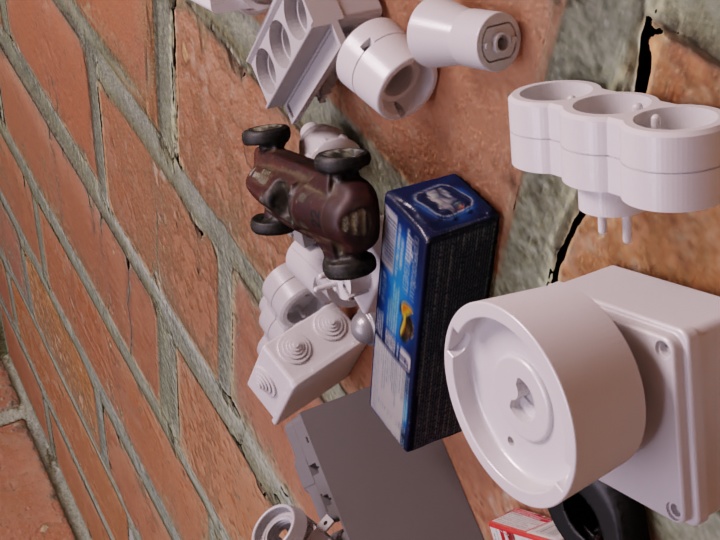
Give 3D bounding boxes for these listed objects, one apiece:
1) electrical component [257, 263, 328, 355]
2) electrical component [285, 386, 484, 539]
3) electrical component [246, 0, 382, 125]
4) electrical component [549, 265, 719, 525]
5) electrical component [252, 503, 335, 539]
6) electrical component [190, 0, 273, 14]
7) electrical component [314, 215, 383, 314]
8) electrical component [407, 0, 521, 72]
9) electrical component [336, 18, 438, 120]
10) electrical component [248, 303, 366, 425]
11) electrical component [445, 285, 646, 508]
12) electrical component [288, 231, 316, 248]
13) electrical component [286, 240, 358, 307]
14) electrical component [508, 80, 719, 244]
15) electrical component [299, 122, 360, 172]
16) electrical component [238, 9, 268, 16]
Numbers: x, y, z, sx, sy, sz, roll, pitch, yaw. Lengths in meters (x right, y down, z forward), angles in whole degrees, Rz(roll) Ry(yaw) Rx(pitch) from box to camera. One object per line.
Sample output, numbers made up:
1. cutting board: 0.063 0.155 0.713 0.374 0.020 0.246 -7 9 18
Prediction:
1. electrical component: -0.073 0.041 1.032 0.073 0.052 0.138 54 149 34
2. electrical component: 0.023 0.190 0.872 0.186 0.105 0.060 67 155 11
3. electrical component: -0.034 -0.173 0.799 0.078 0.063 0.121 67 155 11
4. electrical component: 0.154 0.063 0.578 0.109 0.056 0.108 23 126 58
5. electrical component: -0.050 0.211 0.826 0.055 0.066 0.048 47 170 -32
6. electrical component: -0.084 -0.233 0.830 0.056 0.089 0.050 38 139 50
7. electrical component: 0.000 0.000 0.827 0.047 0.077 0.065 60 152 24
8. electrical component: 0.065 -0.140 0.648 0.065 0.044 0.044 26 129 51
9. electrical component: 0.019 -0.135 0.728 0.047 0.055 0.055 49 147 34
10. electrical component: -0.048 0.082 0.956 0.048 0.100 0.099 50 150 14
11. electrical component: 0.098 0.059 0.548 0.108 0.060 0.108 43 142 46
12. electrical component: -0.047 -0.057 0.925 0.066 0.048 0.055 38 147 50
13. electrical component: -0.026 0.005 0.923 0.081 0.043 0.043 41 141 47
14. electrical component: 0.131 -0.050 0.556 0.138 0.052 0.073 29 132 55
15. electrical component: -0.029 -0.097 0.864 0.062 0.048 0.048 -124 29 -46
16. electrical component: -0.101 -0.244 0.918 0.065 0.044 0.044 -142 41 -57
